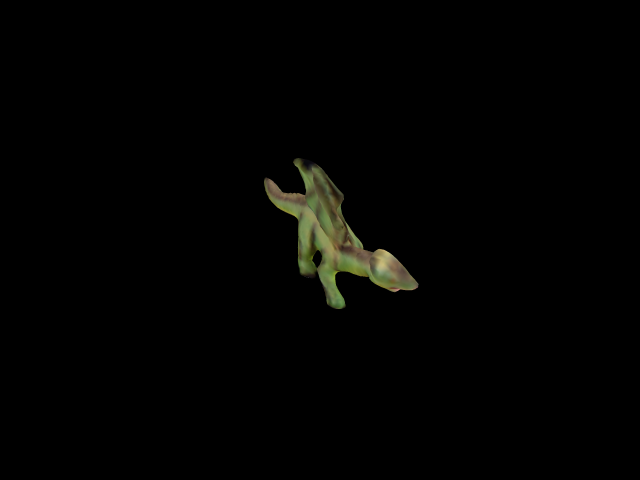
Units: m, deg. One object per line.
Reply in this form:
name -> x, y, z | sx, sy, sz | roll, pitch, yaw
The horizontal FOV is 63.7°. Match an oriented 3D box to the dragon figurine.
dragon figurine -> 0.003, -0.043, 0.850 | 0.123, 0.416, 0.237 | -32, -31, -21
